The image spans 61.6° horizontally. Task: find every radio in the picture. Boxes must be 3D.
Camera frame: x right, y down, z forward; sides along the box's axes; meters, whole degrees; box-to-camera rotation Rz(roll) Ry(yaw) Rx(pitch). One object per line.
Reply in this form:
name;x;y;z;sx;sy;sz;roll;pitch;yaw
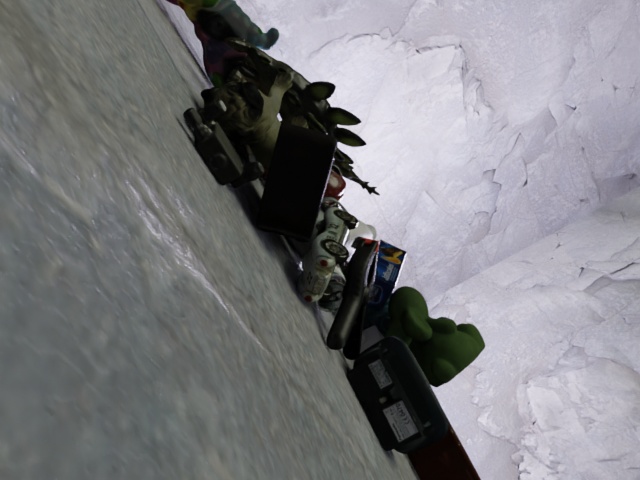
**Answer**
radio;-0.028;-0.076;0.716;0.073;0.131;0.229;16;7;0

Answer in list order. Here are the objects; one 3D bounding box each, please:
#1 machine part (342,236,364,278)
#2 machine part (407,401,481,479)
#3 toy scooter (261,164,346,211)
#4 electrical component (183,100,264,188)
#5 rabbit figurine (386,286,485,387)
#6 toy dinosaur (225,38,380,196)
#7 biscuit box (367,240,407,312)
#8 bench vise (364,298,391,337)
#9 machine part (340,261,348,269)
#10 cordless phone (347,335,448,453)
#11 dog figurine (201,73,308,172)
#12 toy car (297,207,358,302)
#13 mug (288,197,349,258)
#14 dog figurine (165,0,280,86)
machine part;0.058;0.052;0.965;0.039;0.138;0.084;30;39;10
machine part;0.195;0.349;0.927;0.200;0.087;0.201;59;5;-21
toy scooter;-0.030;-0.086;0.965;0.184;0.075;0.135;13;52;-28
electrical component;-0.102;-0.102;0.575;0.102;0.045;0.078;59;2;-20
rabbit figurine;0.167;0.159;0.904;0.170;0.121;0.159;53;30;16
toy dinosaur;-0.020;-0.215;0.999;0.199;0.105;0.470;30;-5;35
biscuit box;0.112;0.061;0.994;0.063;0.059;0.203;27;21;6
bench vise;0.113;0.153;1.074;0.223;0.129;0.241;58;9;-62
machine part;-0.002;-0.004;1.171;0.179;0.056;0.179;59;4;-7
cordless phone;0.107;0.218;0.753;0.146;0.089;0.184;62;-1;19
dog figurine;-0.102;-0.153;0.788;0.191;0.121;0.172;-66;139;-60
toy car;0.009;0.014;0.735;0.056;0.073;0.202;23;25;1
mug;-0.012;-0.027;0.869;0.107;0.109;0.081;46;13;-20
dog figurine;-0.198;-0.373;0.964;0.219;0.191;0.109;18;9;-42
